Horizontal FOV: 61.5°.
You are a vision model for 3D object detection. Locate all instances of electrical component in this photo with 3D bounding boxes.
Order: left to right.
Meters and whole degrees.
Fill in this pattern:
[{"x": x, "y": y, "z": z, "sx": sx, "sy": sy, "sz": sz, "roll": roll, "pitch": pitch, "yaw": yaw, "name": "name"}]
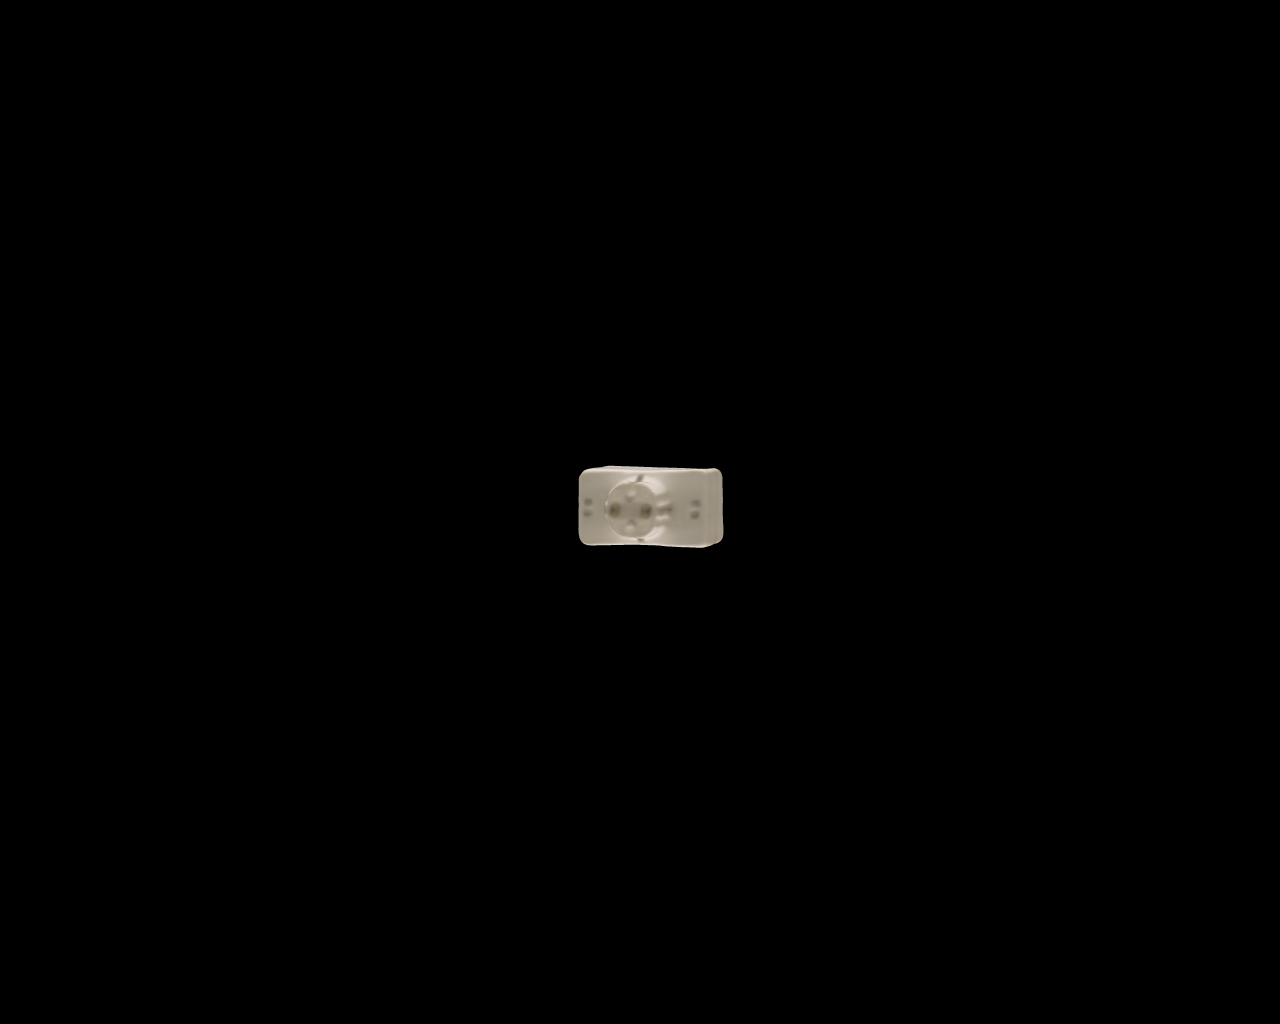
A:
[{"x": 0.001, "y": -0.003, "z": 0.650, "sx": 0.083, "sy": 0.047, "sz": 0.076, "roll": 1, "pitch": 4, "yaw": 20, "name": "electrical component"}]
